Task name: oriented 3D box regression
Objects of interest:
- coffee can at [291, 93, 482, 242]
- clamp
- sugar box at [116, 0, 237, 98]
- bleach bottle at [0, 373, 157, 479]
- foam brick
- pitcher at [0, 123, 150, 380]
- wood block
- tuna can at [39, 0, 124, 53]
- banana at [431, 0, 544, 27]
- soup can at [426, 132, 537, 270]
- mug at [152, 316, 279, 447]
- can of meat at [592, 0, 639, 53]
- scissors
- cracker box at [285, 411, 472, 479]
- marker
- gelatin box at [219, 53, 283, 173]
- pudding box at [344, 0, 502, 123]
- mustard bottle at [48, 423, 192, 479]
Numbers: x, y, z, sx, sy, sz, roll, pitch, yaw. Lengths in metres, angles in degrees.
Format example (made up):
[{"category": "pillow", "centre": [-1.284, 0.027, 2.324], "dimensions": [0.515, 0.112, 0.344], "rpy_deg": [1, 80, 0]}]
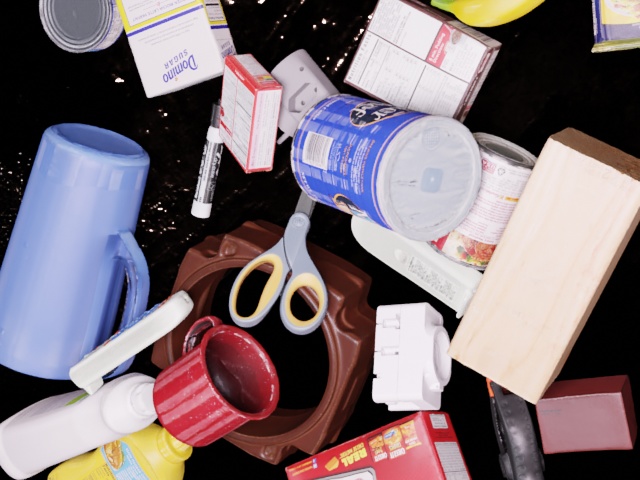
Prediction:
[{"category": "coffee can", "centre": [0.054, -0.065, 0.906], "dimensions": [0.140, 0.102, 0.103], "rpy_deg": [25, 115, 55]}, {"category": "clamp", "centre": [0.181, 0.207, 0.962], "dimensions": [0.039, 0.120, 0.171], "rpy_deg": [-8, 76, -7]}, {"category": "sugar box", "centre": [-0.147, -0.235, 1.025], "dimensions": [0.093, 0.048, 0.176], "rpy_deg": [-14, 99, 26]}, {"category": "bleach bottle", "centre": [-0.238, 0.184, 1.087], "dimensions": [0.251, 0.102, 0.068], "rpy_deg": [-24, 97, 48]}, {"category": "foam brick", "centre": [0.234, 0.153, 0.936], "dimensions": [0.078, 0.051, 0.053], "rpy_deg": [-8, 97, 25]}, {"category": "pitcher", "centre": [-0.245, 0.015, 1.082], "dimensions": [0.149, 0.145, 0.243], "rpy_deg": [13, 107, -18]}, {"category": "wood block", "centre": [0.197, 0.019, 0.901], "dimensions": [0.090, 0.090, 0.206], "rpy_deg": [29, 112, 17]}, {"category": "tuna can", "centre": [-0.237, -0.232, 1.071], "dimensions": [0.086, 0.033, 0.086], "rpy_deg": [6, 104, 23]}, {"category": "banana", "centre": [0.179, -0.238, 0.880], "dimensions": [0.198, 0.037, 0.069], "rpy_deg": [-40, 85, 26]}, {"category": "soup can", "centre": [0.140, -0.034, 0.927], "dimensions": [0.068, 0.068, 0.102], "rpy_deg": [29, 111, 16]}, {"category": "mug", "centre": [-0.100, 0.126, 0.974], "dimensions": [0.082, 0.093, 0.117], "rpy_deg": [-36, 57, 31]}, {"category": "can of meat", "centre": [0.265, -0.195, 0.841], "dimensions": [0.102, 0.057, 0.084], "rpy_deg": [-2, 99, 24]}, {"category": "scissors", "centre": [-0.006, 0.001, 0.966], "dimensions": [0.096, 0.016, 0.201], "rpy_deg": [30, 73, 15]}, {"category": "cracker box", "centre": [0.075, 0.286, 0.992], "dimensions": [0.164, 0.072, 0.214], "rpy_deg": [-29, 68, 27]}, {"category": "marker", "centre": [-0.107, -0.081, 1.056], "dimensions": [0.020, 0.020, 0.121], "rpy_deg": [20, 109, 19]}, {"category": "gelatin box", "centre": [-0.065, -0.118, 0.992], "dimensions": [0.073, 0.030, 0.089], "rpy_deg": [51, 142, 46]}, {"category": "pudding box", "centre": [0.089, -0.156, 0.940], "dimensions": [0.113, 0.039, 0.090], "rpy_deg": [32, 113, 17]}, {"category": "mustard bottle", "centre": [-0.203, 0.249, 1.151], "dimensions": [0.192, 0.058, 0.096], "rpy_deg": [-35, 87, 27]}]
